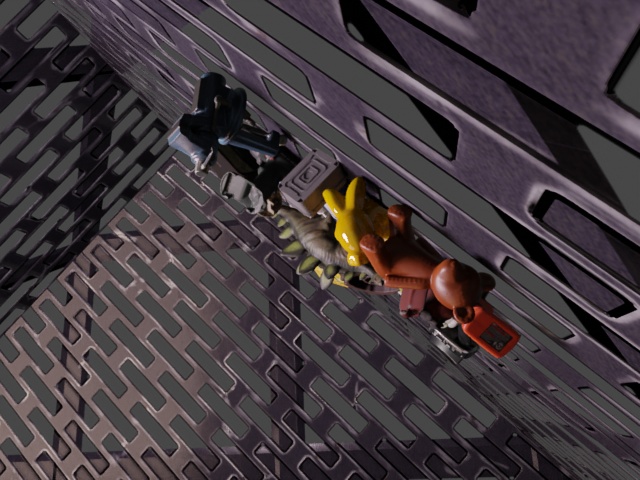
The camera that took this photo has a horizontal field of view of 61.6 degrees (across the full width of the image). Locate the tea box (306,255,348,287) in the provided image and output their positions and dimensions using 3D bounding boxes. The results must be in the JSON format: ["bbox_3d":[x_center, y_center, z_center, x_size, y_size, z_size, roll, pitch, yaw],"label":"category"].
[{"bbox_3d":[0.040,0.074,1.590,0.098,0.068,0.170,54,162,-18],"label":"tea box"}]

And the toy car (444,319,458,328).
[{"bbox_3d":[0.314,0.187,1.372,0.073,0.056,0.201,41,175,8],"label":"toy car"}]

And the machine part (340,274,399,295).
[{"bbox_3d":[0.143,0.089,1.379,0.179,0.056,0.179,7,159,3],"label":"machine part"}]

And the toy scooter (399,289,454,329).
[{"bbox_3d":[0.218,0.123,1.097,0.075,0.135,0.183,-4,138,49],"label":"toy scooter"}]

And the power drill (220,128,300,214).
[{"bbox_3d":[-0.138,-0.155,1.219,0.232,0.086,0.207,34,-144,6],"label":"power drill"}]

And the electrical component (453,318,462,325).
[{"bbox_3d":[0.314,0.154,1.201,0.102,0.045,0.078,43,-157,9],"label":"electrical component"}]

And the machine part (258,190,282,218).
[{"bbox_3d":[-0.166,-0.121,1.431,0.079,0.079,0.243,45,177,-34],"label":"machine part"}]

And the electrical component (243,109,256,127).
[{"bbox_3d":[-0.189,-0.299,1.248,0.094,0.021,0.063,44,174,-27],"label":"electrical component"}]

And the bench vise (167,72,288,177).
[{"bbox_3d":[-0.173,-0.215,1.078,0.240,0.224,0.129,15,147,-32],"label":"bench vise"}]

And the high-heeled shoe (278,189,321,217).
[{"bbox_3d":[-0.029,-0.085,1.543,0.248,0.086,0.145,48,178,-32],"label":"high-heeled shoe"}]

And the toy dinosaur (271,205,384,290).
[{"bbox_3d":[-0.003,-0.004,1.337,0.472,0.198,0.105,41,171,42],"label":"toy dinosaur"}]

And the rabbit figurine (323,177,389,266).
[{"bbox_3d":[0.076,-0.031,0.979,0.173,0.122,0.162,-39,-70,-71],"label":"rabbit figurine"}]

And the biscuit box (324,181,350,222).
[{"bbox_3d":[0.067,-0.057,1.150,0.059,0.063,0.202,36,172,42],"label":"biscuit box"}]

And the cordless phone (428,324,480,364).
[{"bbox_3d":[0.368,0.250,1.485,0.147,0.089,0.184,41,163,32],"label":"cordless phone"}]

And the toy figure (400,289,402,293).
[{"bbox_3d":[0.200,0.084,1.184,0.180,0.089,0.082,44,-179,-42],"label":"toy figure"}]

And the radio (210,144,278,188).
[{"bbox_3d":[-0.204,-0.207,1.362,0.230,0.131,0.073,47,139,33],"label":"radio"}]

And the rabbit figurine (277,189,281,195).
[{"bbox_3d":[-0.171,-0.186,1.578,0.170,0.121,0.158,41,158,42],"label":"rabbit figurine"}]

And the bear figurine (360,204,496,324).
[{"bbox_3d":[0.179,0.042,0.882,0.196,0.120,0.131,25,150,39],"label":"bear figurine"}]
